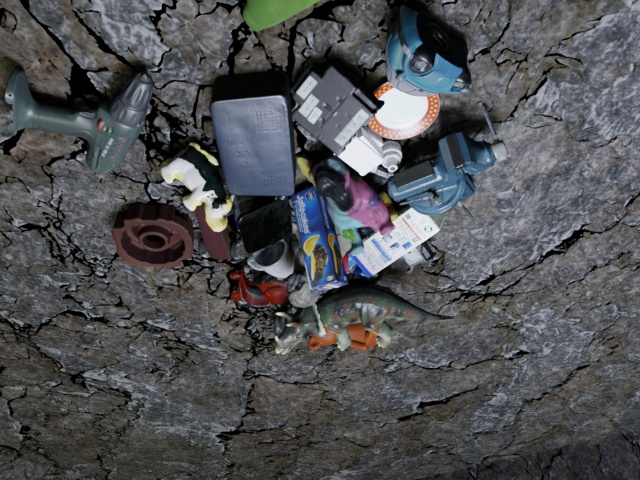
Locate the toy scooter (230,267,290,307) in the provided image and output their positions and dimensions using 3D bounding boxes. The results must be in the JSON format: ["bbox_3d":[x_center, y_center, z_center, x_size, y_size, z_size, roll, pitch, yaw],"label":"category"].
[{"bbox_3d":[-0.146,0.110,1.305,0.184,0.075,0.135,-9,141,15],"label":"toy scooter"}]

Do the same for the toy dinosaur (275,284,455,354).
[{"bbox_3d":[0.089,0.158,1.225,0.405,0.131,0.192,-15,143,12],"label":"toy dinosaur"}]

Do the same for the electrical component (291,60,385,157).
[{"bbox_3d":[0.020,-0.223,0.878,0.134,0.058,0.115,42,119,-8],"label":"electrical component"}]

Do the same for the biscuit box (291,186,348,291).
[{"bbox_3d":[-0.002,-0.003,1.066,0.059,0.202,0.062,-20,164,23],"label":"biscuit box"}]

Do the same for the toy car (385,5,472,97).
[{"bbox_3d":[0.155,-0.274,0.826,0.161,0.109,0.103,17,150,-35],"label":"toy car"}]

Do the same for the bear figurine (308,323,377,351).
[{"bbox_3d":[0.064,0.226,1.429,0.196,0.120,0.131,5,137,-1],"label":"bear figurine"}]

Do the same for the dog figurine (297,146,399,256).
[{"bbox_3d":[0.053,-0.095,1.042,0.108,0.191,0.219,-31,101,21],"label":"dog figurine"}]

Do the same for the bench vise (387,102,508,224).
[{"bbox_3d":[0.251,-0.118,1.014,0.224,0.129,0.240,-32,154,18],"label":"bench vise"}]

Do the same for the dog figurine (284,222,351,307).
[{"bbox_3d":[0.011,0.045,1.138,0.172,0.191,0.121,-27,135,25],"label":"dog figurine"}]

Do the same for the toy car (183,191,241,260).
[{"bbox_3d":[-0.226,-0.034,1.134,0.089,0.053,0.201,5,136,11],"label":"toy car"}]

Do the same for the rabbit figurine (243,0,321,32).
[{"bbox_3d":[-0.082,-0.375,0.698,0.159,0.121,0.170,-16,122,27],"label":"rabbit figurine"}]

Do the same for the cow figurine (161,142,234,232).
[{"bbox_3d":[-0.212,-0.099,1.011,0.098,0.068,0.167,-32,110,14],"label":"cow figurine"}]

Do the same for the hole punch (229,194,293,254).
[{"bbox_3d":[-0.123,-0.050,1.106,0.116,0.092,0.142,-23,134,-16],"label":"hole punch"}]

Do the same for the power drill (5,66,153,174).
[{"bbox_3d":[-0.399,-0.215,0.890,0.207,0.086,0.232,9,143,-25],"label":"power drill"}]

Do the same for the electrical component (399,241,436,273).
[{"bbox_3d":[0.197,0.008,1.207,0.075,0.048,0.119,-37,91,32],"label":"electrical component"}]

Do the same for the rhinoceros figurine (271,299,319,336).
[{"bbox_3d":[-0.059,0.199,1.399,0.073,0.112,0.190,2,157,-33],"label":"rhinoceros figurine"}]

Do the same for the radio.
[{"bbox_3d":[-0.113,-0.178,0.948,0.131,0.073,0.229,-2,140,1],"label":"radio"}]

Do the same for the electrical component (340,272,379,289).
[{"bbox_3d":[0.092,0.093,1.246,0.063,0.021,0.094,21,136,-27],"label":"electrical component"}]

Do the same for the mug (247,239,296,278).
[{"bbox_3d":[-0.103,0.049,1.226,0.110,0.081,0.107,-21,146,16],"label":"mug"}]

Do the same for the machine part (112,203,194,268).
[{"bbox_3d":[-0.356,-0.008,1.159,0.179,0.056,0.179,-2,140,-2],"label":"machine part"}]
